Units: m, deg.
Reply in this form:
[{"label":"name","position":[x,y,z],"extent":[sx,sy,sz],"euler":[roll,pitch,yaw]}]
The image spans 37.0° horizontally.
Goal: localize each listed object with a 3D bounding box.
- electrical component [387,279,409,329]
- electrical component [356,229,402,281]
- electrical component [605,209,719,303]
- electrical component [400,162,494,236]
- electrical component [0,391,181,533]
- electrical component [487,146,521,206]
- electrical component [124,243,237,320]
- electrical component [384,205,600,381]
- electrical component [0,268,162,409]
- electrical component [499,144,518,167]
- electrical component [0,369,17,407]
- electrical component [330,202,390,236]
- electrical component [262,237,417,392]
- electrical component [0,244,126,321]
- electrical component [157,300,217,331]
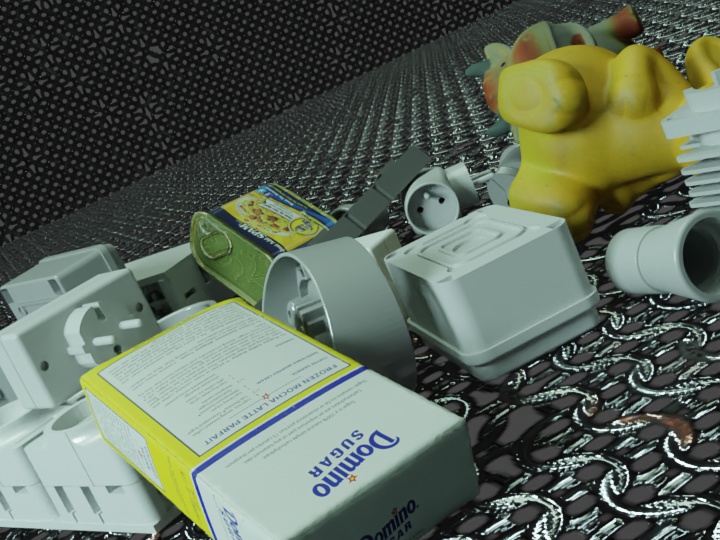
[{"label":"electrical component","position":[-0.005,0.032,0.655],"extent":[0.062,0.048,0.048],"euler":[-22,11,39]},{"label":"electrical component","position":[0.000,0.000,0.761],"extent":[0.083,0.047,0.076],"euler":[-15,16,35]},{"label":"electrical component","position":[0.153,-0.005,0.533],"extent":[0.044,0.044,0.065],"euler":[-29,9,-21]},{"label":"electrical component","position":[0.074,-0.064,0.888],"extent":[0.079,0.044,0.077],"euler":[-23,13,4]},{"label":"electrical component","position":[-0.148,0.094,0.625],"extent":[0.186,0.060,0.105],"euler":[-11,18,43]},{"label":"electrical component","position":[0.120,-0.063,0.803],"extent":[0.043,0.043,0.081],"euler":[-18,15,24]},{"label":"electrical component","position":[-0.187,0.029,0.942],"extent":[0.150,0.061,0.089],"euler":[-16,16,32]},{"label":"electrical component","position":[0.069,0.010,0.582],"extent":[0.078,0.057,0.113],"euler":[-26,13,-10]},{"label":"electrical component","position":[-0.150,0.037,0.607],"extent":[0.076,0.047,0.083],"euler":[-9,20,47]},{"label":"electrical component","position":[0.136,-0.087,0.881],"extent":[0.040,0.040,0.046],"euler":[-25,7,-4]},{"label":"electrical component","position":[-0.299,0.085,0.939],"extent":[0.138,0.052,0.073],"euler":[-18,15,27]},{"label":"electrical component","position":[0.000,-0.042,0.944],"extent":[0.040,0.040,0.046],"euler":[-14,11,38]},{"label":"electrical component","position":[-0.015,0.035,0.554],"extent":[0.064,0.099,0.099],"euler":[-22,12,-17]},{"label":"electrical component","position":[-0.213,0.042,0.837],"extent":[0.109,0.108,0.056],"euler":[-8,23,49]},{"label":"electrical component","position":[-0.106,0.058,0.692],"extent":[0.095,0.059,0.054],"euler":[-11,19,44]}]
